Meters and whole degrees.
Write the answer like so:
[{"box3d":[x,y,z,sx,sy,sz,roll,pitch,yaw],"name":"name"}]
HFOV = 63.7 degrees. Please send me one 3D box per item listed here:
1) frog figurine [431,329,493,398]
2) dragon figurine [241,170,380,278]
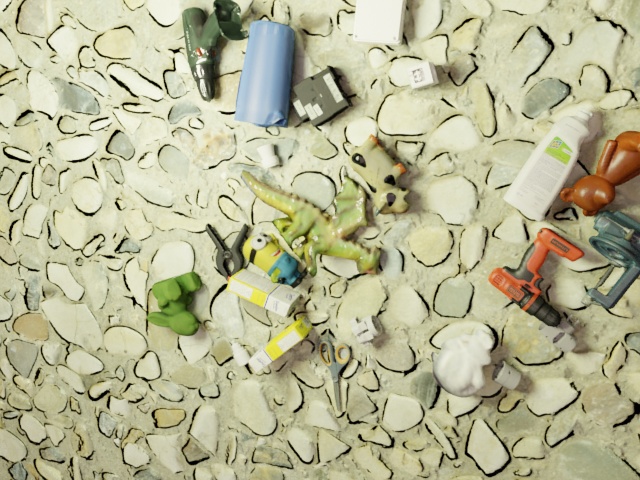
[{"box3d":[0.352,0.294,1.236,0.157,0.123,0.139,-43,68,30],"name":"frog figurine"},{"box3d":[0.004,-0.065,1.296,0.242,0.122,0.410,-35,91,2],"name":"dragon figurine"}]
